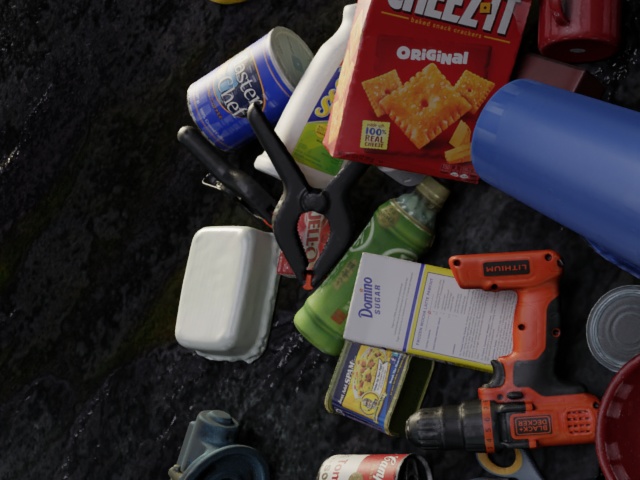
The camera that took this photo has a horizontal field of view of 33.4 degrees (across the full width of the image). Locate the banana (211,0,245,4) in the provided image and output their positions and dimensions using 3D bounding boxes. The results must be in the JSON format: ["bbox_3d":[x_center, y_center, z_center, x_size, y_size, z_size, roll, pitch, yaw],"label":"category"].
[{"bbox_3d":[-0.076,-0.361,1.421,0.198,0.037,0.069,-31,40,26],"label":"banana"}]

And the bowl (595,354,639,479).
[{"bbox_3d":[0.322,0.169,0.914,0.162,0.055,0.162,-14,67,35],"label":"bowl"}]

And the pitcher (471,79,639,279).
[{"bbox_3d":[0.259,-0.052,0.966,0.243,0.144,0.149,31,105,40],"label":"pitcher"}]

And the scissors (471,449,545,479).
[{"bbox_3d":[0.220,0.225,1.003,0.202,0.016,0.096,-11,70,36],"label":"scissors"}]

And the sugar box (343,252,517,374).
[{"bbox_3d":[0.119,0.075,1.068,0.176,0.048,0.093,12,81,15],"label":"sugar box"}]

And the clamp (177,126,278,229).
[{"bbox_3d":[-0.108,-0.073,1.303,0.172,0.120,0.039,32,77,36],"label":"clamp"}]

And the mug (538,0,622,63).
[{"bbox_3d":[0.255,-0.231,1.063,0.093,0.117,0.081,-2,79,32],"label":"mug"}]

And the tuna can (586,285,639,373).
[{"bbox_3d":[0.290,0.085,0.982,0.086,0.033,0.086,-14,66,35],"label":"tuna can"}]

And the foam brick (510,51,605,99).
[{"bbox_3d":[0.239,-0.152,1.088,0.078,0.052,0.051,28,93,42],"label":"foam brick"}]

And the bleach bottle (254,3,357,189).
[{"bbox_3d":[0.018,-0.179,1.240,0.068,0.102,0.251,24,91,61],"label":"bleach bottle"}]

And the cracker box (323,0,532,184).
[{"bbox_3d":[0.109,-0.175,1.086,0.072,0.164,0.214,-116,38,-68],"label":"cracker box"}]

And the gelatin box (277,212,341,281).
[{"bbox_3d":[-0.008,0.001,1.248,0.073,0.030,0.089,4,78,38],"label":"gelatin box"}]

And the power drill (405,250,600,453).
[{"bbox_3d":[0.166,0.105,1.000,0.184,0.057,0.187,-5,89,8],"label":"power drill"}]

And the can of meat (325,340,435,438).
[{"bbox_3d":[0.064,0.149,1.125,0.084,0.057,0.102,17,87,39],"label":"can of meat"}]

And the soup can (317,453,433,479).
[{"bbox_3d":[0.056,0.253,1.091,0.102,0.068,0.068,-9,70,37],"label":"soup can"}]

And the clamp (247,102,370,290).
[{"bbox_3d":[-0.014,-0.051,1.180,0.164,0.036,0.210,13,103,7],"label":"clamp"}]

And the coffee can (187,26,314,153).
[{"bbox_3d":[-0.079,-0.184,1.318,0.141,0.102,0.103,-28,60,29],"label":"coffee can"}]
